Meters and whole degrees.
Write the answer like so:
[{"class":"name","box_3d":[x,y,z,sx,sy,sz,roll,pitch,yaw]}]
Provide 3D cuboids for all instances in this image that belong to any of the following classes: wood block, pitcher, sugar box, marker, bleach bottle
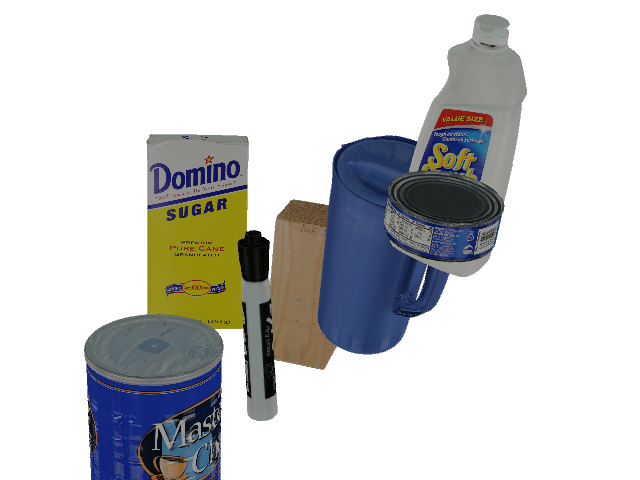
[{"class":"wood block","box_3d":[-0.017,0.059,1.468,0.090,0.206,0.090,10,22,10]},{"class":"pitcher","box_3d":[0.070,0.018,1.203,0.145,0.243,0.149,11,40,3]},{"class":"sugar box","box_3d":[-0.113,-0.008,0.981,0.093,0.176,0.048,0,14,-5]},{"class":"marker","box_3d":[-0.037,0.051,0.638,0.020,0.121,0.020,-1,22,0]},{"class":"bleach bottle","box_3d":[0.131,-0.091,0.991,0.103,0.251,0.068,26,41,26]}]

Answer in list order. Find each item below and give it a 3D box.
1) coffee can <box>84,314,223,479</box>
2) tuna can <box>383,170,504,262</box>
[{"class":"coffee can","box_3d":[-0.127,0.141,0.819,0.103,0.140,0.103,2,22,-1]},{"class":"tuna can","box_3d":[0.090,-0.018,0.787,0.086,0.034,0.086,5,29,-3]}]
